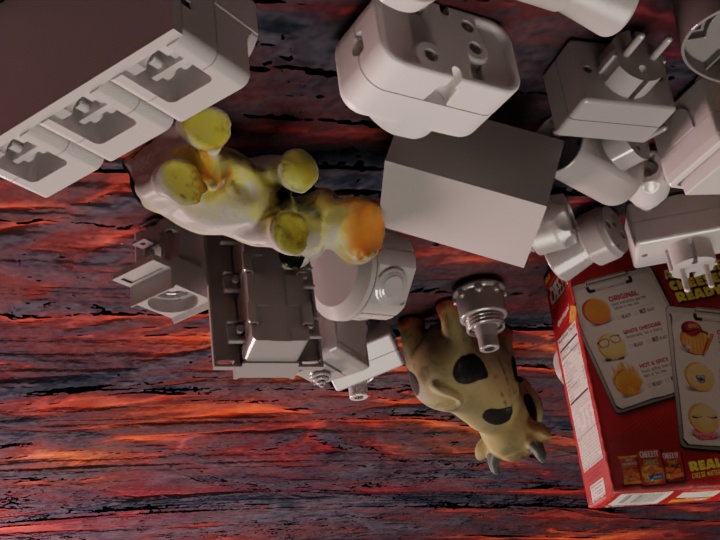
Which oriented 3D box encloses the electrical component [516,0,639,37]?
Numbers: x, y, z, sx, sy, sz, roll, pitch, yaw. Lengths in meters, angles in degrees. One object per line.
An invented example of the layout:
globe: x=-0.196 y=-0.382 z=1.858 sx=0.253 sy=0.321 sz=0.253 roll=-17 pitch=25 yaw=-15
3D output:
electrical component: x=0.114 y=-0.156 z=0.584 sx=0.065 sy=0.044 sz=0.044 roll=11 pitch=148 yaw=-23

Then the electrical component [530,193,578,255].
electrical component: x=0.134 y=-0.032 z=0.831 sx=0.062 sy=0.043 sz=0.043 roll=-17 pitch=152 yaw=20

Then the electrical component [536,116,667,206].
electrical component: x=0.172 y=-0.083 z=0.739 sx=0.079 sy=0.043 sz=0.077 roll=-29 pitch=146 yaw=36

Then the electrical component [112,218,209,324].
electrical component: x=-0.139 y=-0.001 z=0.795 sx=0.042 sy=0.063 sz=0.081 roll=-22 pitch=150 yaw=28

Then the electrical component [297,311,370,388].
electrical component: x=-0.029 y=0.049 z=0.887 sx=0.061 sy=0.096 sz=0.062 roll=-20 pitch=151 yaw=21

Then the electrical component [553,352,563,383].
electrical component: x=0.274 y=0.092 z=1.102 sx=0.138 sy=0.052 sz=0.074 roll=9 pitch=149 yaw=-30

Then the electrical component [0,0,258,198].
electrical component: x=-0.131 y=-0.110 z=0.554 sx=0.150 sy=0.089 sz=0.062 roll=-23 pitch=149 yaw=28

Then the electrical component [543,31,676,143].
electrical component: x=0.162 y=-0.120 z=0.659 sx=0.066 sy=0.047 sz=0.076 roll=2 pitch=153 yaw=-19

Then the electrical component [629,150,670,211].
electrical component: x=0.214 y=-0.062 z=0.801 sx=0.035 sy=0.035 sz=0.061 roll=-12 pitch=155 yaw=9

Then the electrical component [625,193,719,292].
electrical component: x=0.261 y=-0.018 z=0.856 sx=0.083 sy=0.075 sz=0.047 roll=-10 pitch=153 yaw=6

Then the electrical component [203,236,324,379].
electrical component: x=-0.068 y=0.010 z=0.772 sx=0.079 sy=0.121 sz=0.063 roll=2 pitch=149 yaw=-18

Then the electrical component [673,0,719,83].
electrical component: x=0.231 y=-0.144 z=0.611 sx=0.099 sy=0.064 sz=0.099 roll=-6 pitch=153 yaw=-3

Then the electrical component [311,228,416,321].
electrical component: x=0.000 y=0.000 z=0.819 sx=0.051 sy=0.080 sz=0.080 roll=7 pitch=150 yaw=-38

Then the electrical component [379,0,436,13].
electrical component: x=0.030 y=-0.164 z=0.541 sx=0.066 sy=0.048 sz=0.055 roll=10 pitch=141 yaw=-32

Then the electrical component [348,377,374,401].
electrical component: x=-0.004 y=0.092 z=1.015 sx=0.048 sy=0.062 sz=0.048 roll=-6 pitch=153 yaw=-3

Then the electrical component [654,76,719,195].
electrical component: x=0.260 y=-0.086 z=0.736 sx=0.096 sy=0.061 sz=0.061 roll=4 pitch=151 yaw=-23

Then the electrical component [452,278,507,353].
electrical component: x=0.109 y=0.041 z=0.946 sx=0.048 sy=0.062 sz=0.048 roll=-6 pitch=153 yaw=-3

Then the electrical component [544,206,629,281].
electrical component: x=0.180 y=-0.022 z=0.861 sx=0.055 sy=0.045 sz=0.045 roll=-27 pitch=148 yaw=32

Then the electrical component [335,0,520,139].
electrical component: x=0.036 y=-0.116 z=0.627 sx=0.095 sy=0.053 sz=0.059 roll=9 pitch=149 yaw=-29

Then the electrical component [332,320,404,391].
electrical component: x=-0.007 y=0.056 z=0.957 sx=0.066 sy=0.047 sz=0.076 roll=-23 pitch=121 yaw=4
